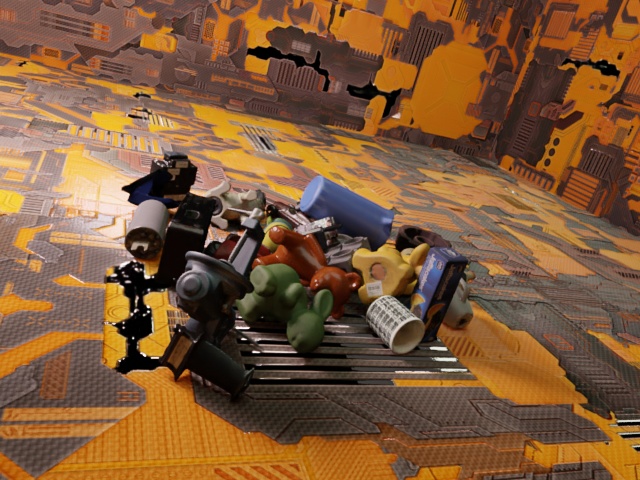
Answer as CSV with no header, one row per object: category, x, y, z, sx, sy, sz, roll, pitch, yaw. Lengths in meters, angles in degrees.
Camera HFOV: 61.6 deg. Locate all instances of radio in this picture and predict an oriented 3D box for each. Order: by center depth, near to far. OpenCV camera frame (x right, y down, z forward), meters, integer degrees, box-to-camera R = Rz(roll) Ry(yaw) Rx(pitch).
radio,-0.275,-0.007,1.122,0.073,0.131,0.230,14,21,-11

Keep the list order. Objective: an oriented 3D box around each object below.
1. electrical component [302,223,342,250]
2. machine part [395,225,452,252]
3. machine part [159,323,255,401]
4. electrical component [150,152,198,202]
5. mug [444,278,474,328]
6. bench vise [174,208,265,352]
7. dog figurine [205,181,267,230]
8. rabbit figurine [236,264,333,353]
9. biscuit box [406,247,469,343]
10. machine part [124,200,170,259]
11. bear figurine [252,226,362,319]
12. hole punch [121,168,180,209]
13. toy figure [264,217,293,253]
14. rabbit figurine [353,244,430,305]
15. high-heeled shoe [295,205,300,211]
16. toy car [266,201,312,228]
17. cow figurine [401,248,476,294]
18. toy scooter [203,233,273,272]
electrical component,-0.003,-0.004,1.298,0.119,0.047,0.075,-14,11,-2
machine part,0.306,0.017,1.594,0.179,0.056,0.179,15,22,-6
machine part,-0.168,0.187,0.801,0.139,0.084,0.039,28,9,3
electrical component,-0.394,-0.169,1.441,0.058,0.134,0.115,32,24,34
mug,0.307,0.141,1.225,0.081,0.109,0.107,9,34,-35
bench vise,-0.148,0.062,0.882,0.129,0.240,0.223,17,-22,24
dog figurine,-0.234,-0.095,1.452,0.172,0.121,0.190,18,6,-5
rabbit figurine,-0.051,0.139,0.994,0.159,0.121,0.170,1,43,-51
biscuit box,0.227,0.112,1.089,0.063,0.202,0.059,2,27,-31
machine part,-0.375,-0.026,1.174,0.079,0.079,0.243,11,20,-14
bear figurine,-0.023,0.069,1.101,0.196,0.120,0.132,44,24,30
hole punch,-0.411,-0.108,1.325,0.116,0.092,0.142,-23,1,-1
toy figure,-0.104,-0.009,1.309,0.082,0.089,0.180,17,20,-3
rabbit figurine,0.171,0.061,1.171,0.162,0.122,0.173,-22,-12,27
high-heeled shoe,0.053,-0.066,1.642,0.249,0.086,0.145,-11,61,-19
toy car,-0.068,-0.059,1.520,0.089,0.053,0.202,-1,25,-44
cow figurine,0.288,0.082,1.385,0.195,0.085,0.127,30,19,30
toy scooter,-0.167,0.038,1.173,0.135,0.075,0.184,23,18,7
